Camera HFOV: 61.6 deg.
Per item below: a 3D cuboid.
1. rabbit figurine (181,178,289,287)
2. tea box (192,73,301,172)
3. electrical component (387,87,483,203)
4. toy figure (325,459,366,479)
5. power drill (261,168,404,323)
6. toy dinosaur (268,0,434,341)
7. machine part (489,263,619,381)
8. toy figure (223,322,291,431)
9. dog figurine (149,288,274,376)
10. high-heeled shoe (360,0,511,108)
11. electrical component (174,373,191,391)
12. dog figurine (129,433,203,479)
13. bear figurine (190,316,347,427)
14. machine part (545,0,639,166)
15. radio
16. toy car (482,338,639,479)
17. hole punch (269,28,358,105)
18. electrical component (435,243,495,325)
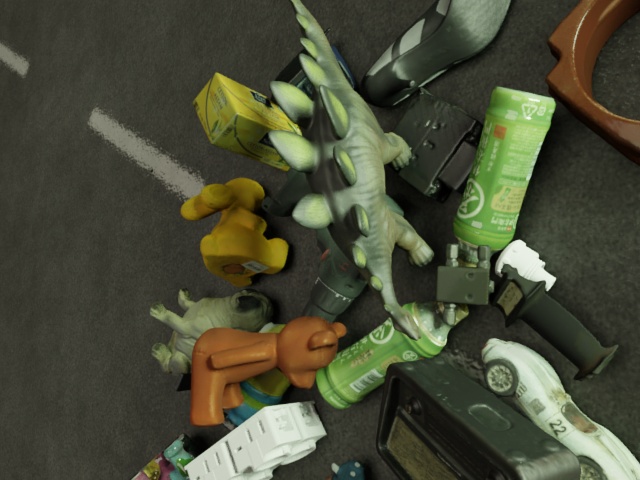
[{"bbox_3d":[-0.141,-0.029,0.871,0.122,0.162,0.173,-28,47,45],"label":"rabbit figurine"},{"bbox_3d":[-0.102,-0.179,0.838,0.068,0.169,0.098,-43,60,26],"label":"tea box"},{"bbox_3d":[0.153,-0.117,0.697,0.134,0.058,0.115,43,110,36],"label":"electrical component"},{"bbox_3d":[0.017,0.355,0.714,0.154,0.064,0.058,-62,15,6],"label":"toy figure"},{"bbox_3d":[-0.002,-0.002,0.784,0.232,0.086,0.207,-51,52,18],"label":"power drill"},{"bbox_3d":[0.028,-0.109,0.629,0.105,0.198,0.471,-25,69,23],"label":"toy dinosaur"},{"bbox_3d":[0.246,0.090,0.582,0.139,0.039,0.084,44,150,28],"label":"machine part"},{"bbox_3d":[-0.081,0.208,0.805,0.089,0.082,0.180,28,91,12],"label":"toy figure"},{"bbox_3d":[-0.164,0.163,0.878,0.191,0.121,0.172,3,115,22],"label":"dog figurine"},{"bbox_3d":[0.156,-0.281,0.738,0.248,0.086,0.145,-47,23,1],"label":"high-heeled shoe"},{"bbox_3d":[-0.164,0.227,0.842,0.048,0.119,0.074,32,99,38],"label":"electrical component"},{"bbox_3d":[-0.195,0.426,0.840,0.108,0.191,0.219,-36,83,-14],"label":"dog figurine"},{"bbox_3d":[-0.063,0.166,0.706,0.196,0.120,0.131,-2,90,7],"label":"bear figurine"},{"bbox_3d":[0.353,-0.186,0.535,0.201,0.087,0.202,-49,55,20],"label":"machine part"},{"bbox_3d":[0.149,0.224,0.559,0.230,0.073,0.131,30,120,59],"label":"radio"},{"bbox_3d":[0.246,0.181,0.555,0.056,0.073,0.202,-52,55,24],"label":"toy car"},{"bbox_3d":[-0.009,-0.246,0.844,0.142,0.092,0.116,-41,29,28],"label":"hole punch"},{"bbox_3d":[0.165,0.051,0.610,0.063,0.021,0.094,4,91,21],"label":"electrical component"}]
